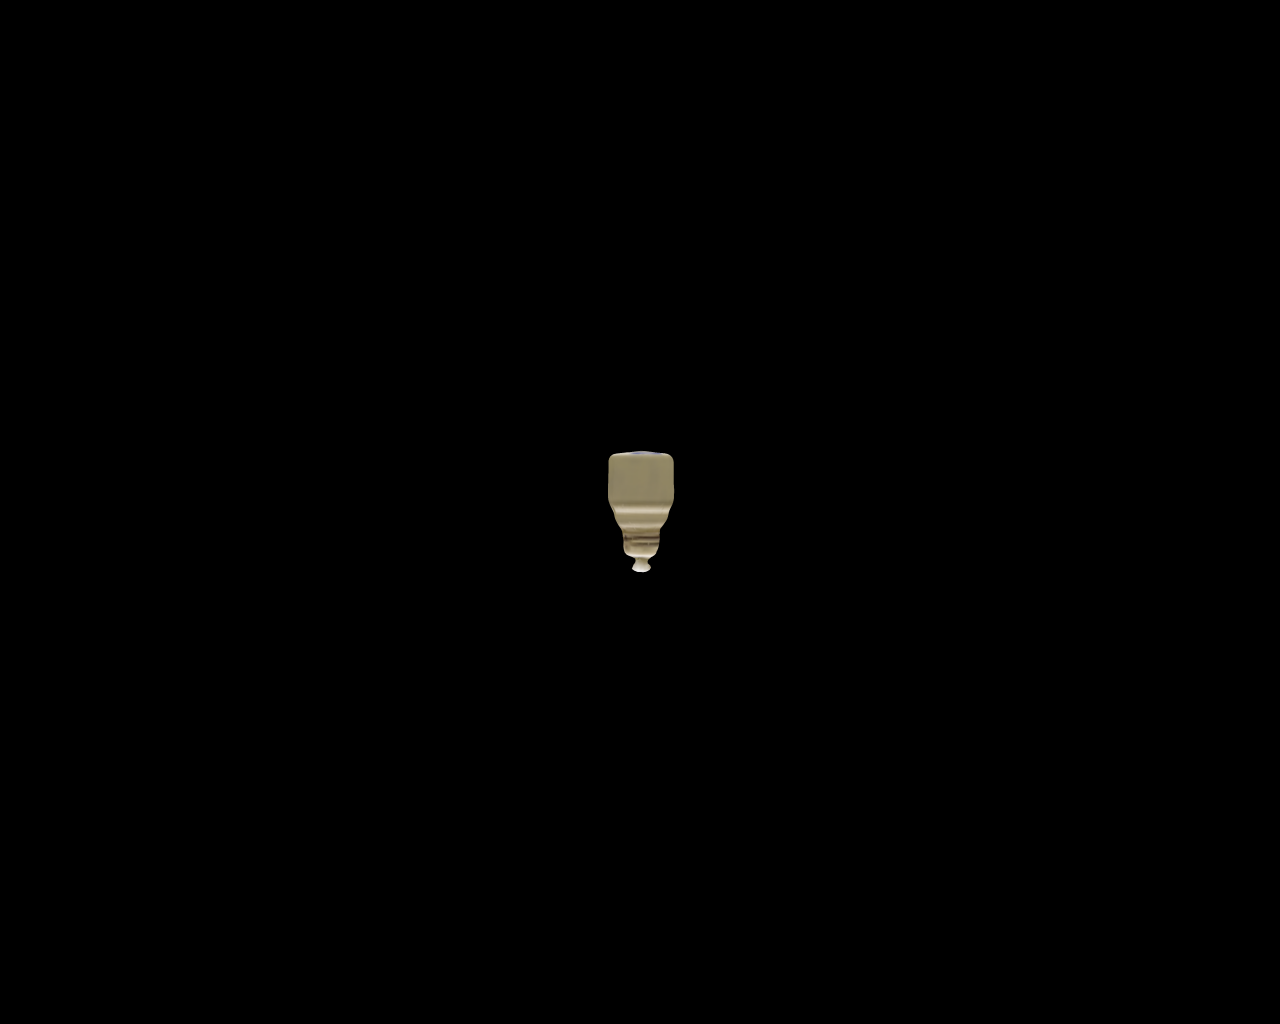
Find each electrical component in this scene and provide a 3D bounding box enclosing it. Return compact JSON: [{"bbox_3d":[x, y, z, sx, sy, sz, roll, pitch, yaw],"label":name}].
[{"bbox_3d":[0.001,-0.003,0.650,0.040,0.078,0.040,0,0,0],"label":"electrical component"}]
